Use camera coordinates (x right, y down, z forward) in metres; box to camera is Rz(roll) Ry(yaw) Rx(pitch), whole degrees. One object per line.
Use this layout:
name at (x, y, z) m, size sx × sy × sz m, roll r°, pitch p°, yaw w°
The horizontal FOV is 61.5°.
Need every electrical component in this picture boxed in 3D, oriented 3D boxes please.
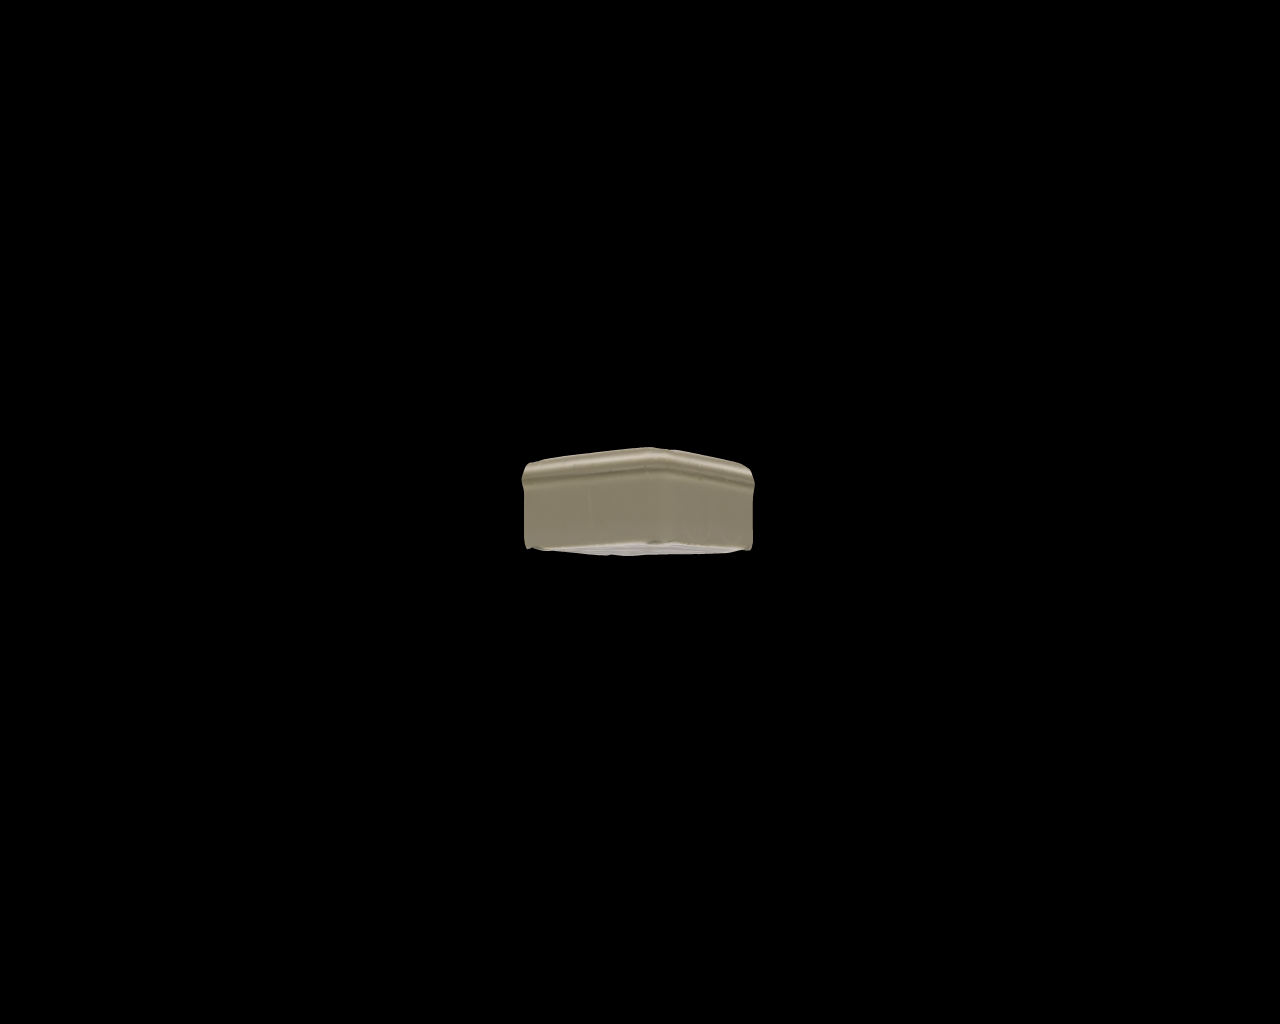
electrical component at (0.001, -0.003, 0.650) m, size 0.109 × 0.056 × 0.109 m, roll -3°, pitch -6°, yaw 33°
